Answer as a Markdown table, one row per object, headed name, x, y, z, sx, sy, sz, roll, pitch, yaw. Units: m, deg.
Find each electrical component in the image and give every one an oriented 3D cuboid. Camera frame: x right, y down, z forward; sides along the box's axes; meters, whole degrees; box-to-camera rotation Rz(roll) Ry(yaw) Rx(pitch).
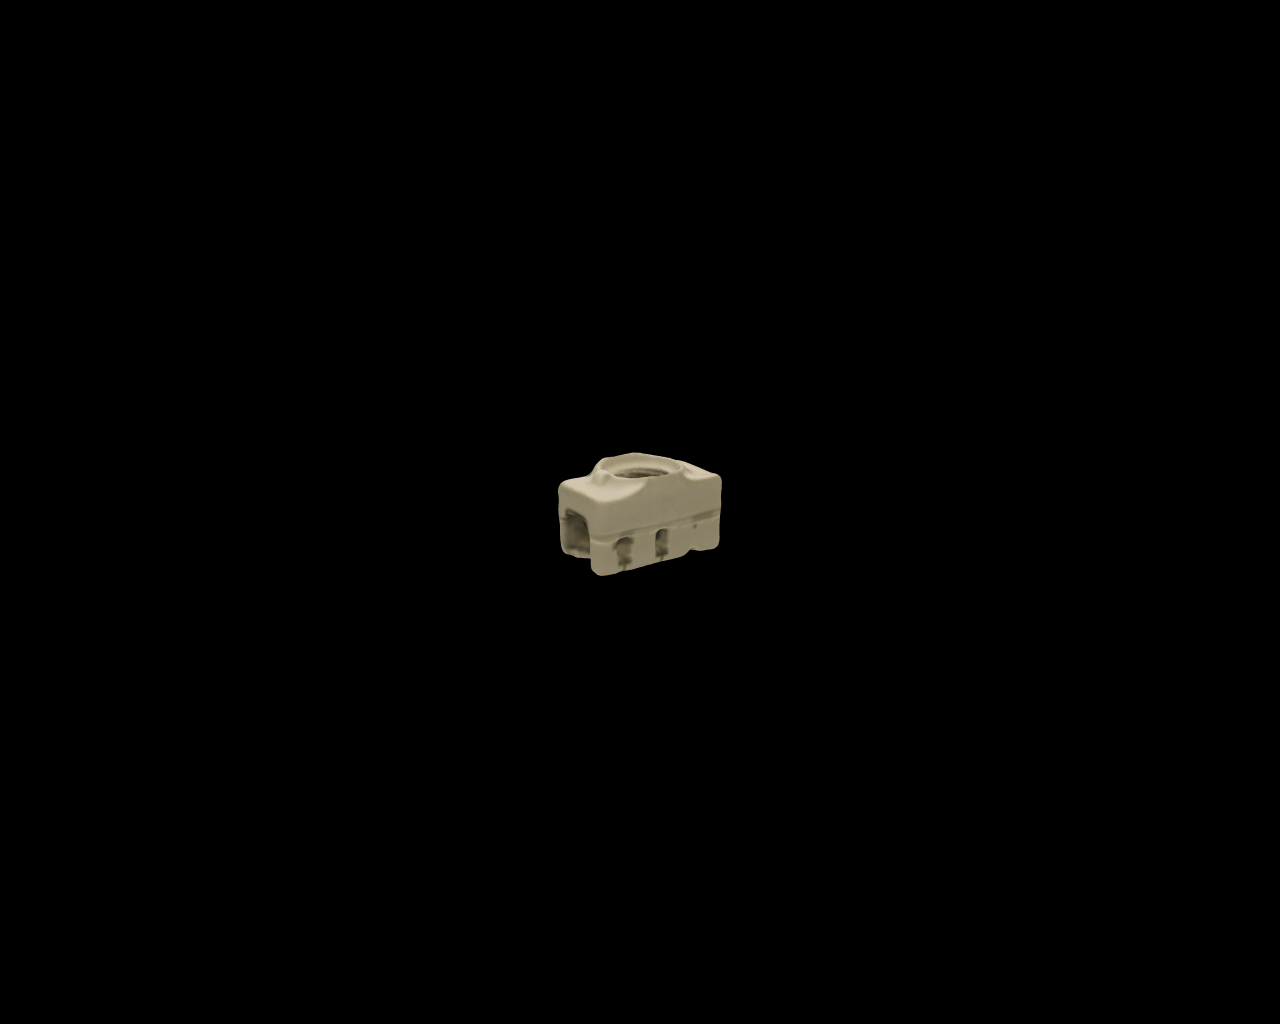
| name | x | y | z | sx | sy | sz | roll | pitch | yaw |
| --- | --- | --- | --- | --- | --- | --- | --- | --- | --- |
| electrical component | 0.001 | -0.003 | 0.650 | 0.090 | 0.055 | 0.050 | -12 | 23 | -31 |
